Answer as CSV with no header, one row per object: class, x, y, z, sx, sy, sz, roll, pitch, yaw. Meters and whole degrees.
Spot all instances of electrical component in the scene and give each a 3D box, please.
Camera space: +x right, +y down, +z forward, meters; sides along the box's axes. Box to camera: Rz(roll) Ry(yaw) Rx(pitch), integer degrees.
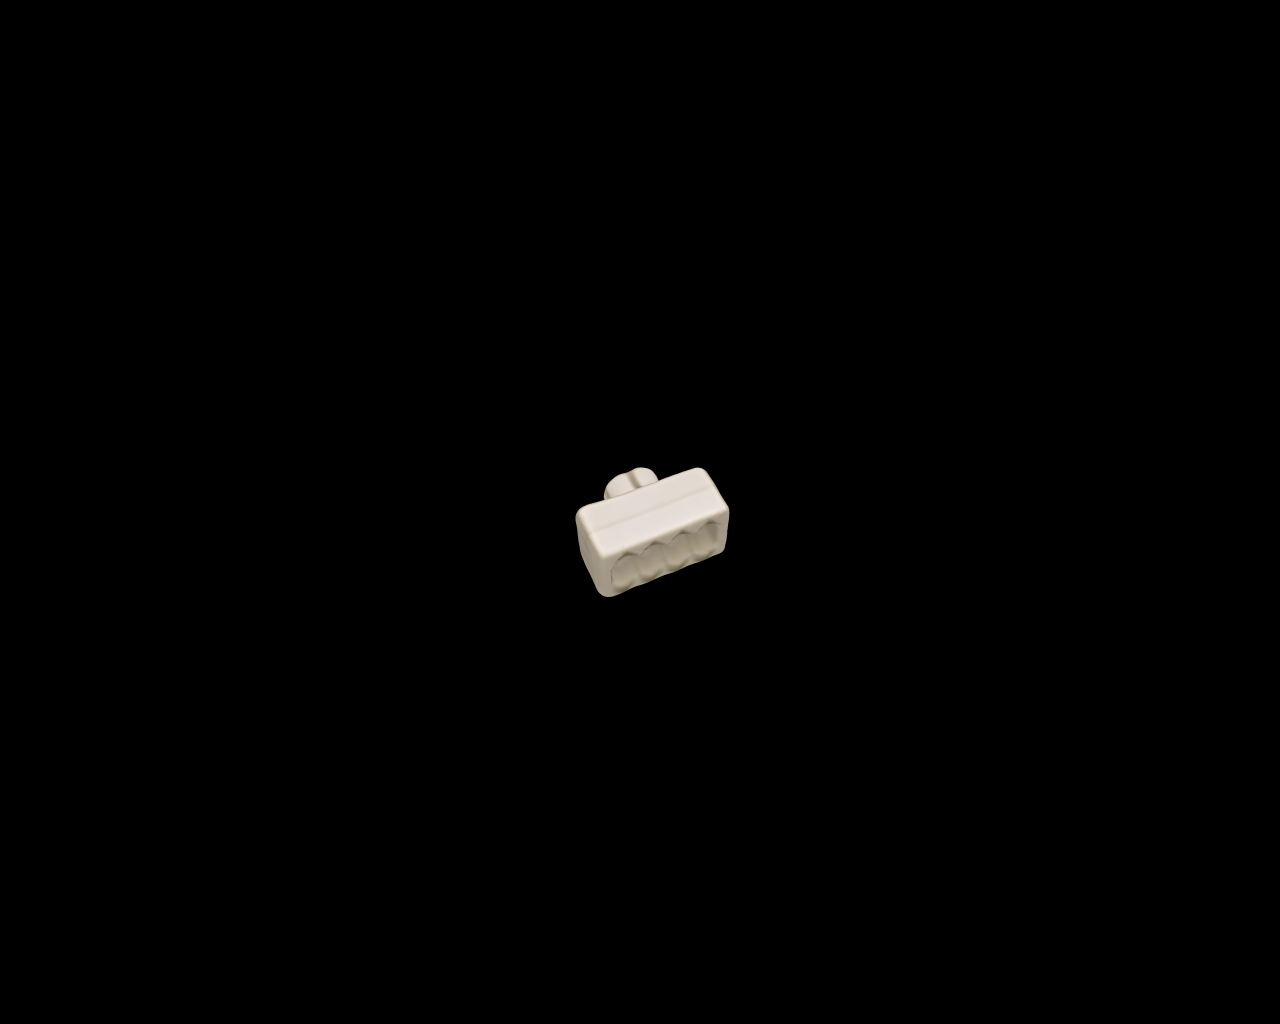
electrical component,0.001,-0.003,0.650,0.083,0.076,0.047,-20,-31,-13
